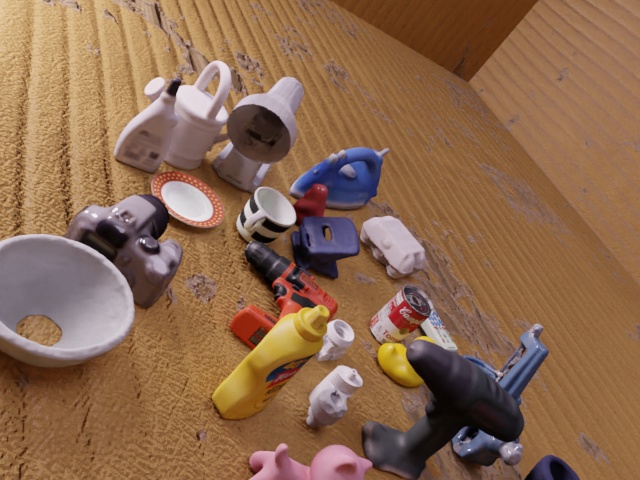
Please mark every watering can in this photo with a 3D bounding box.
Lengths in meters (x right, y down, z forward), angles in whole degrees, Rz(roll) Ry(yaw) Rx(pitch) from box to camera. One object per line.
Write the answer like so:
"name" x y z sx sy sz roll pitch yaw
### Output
"watering can" -0.218 -0.226 1.000 0.173 0.193 0.100 -10 56 -53

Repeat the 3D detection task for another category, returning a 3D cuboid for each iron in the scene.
"iron" 0.053 -0.152 1.261 0.259 0.141 0.118 -10 56 -53

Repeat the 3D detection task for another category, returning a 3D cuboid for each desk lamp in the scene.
"desk lamp" -0.111 -0.196 1.062 0.118 0.213 0.203 34 30 -10

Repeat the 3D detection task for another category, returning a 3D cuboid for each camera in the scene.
"camera" -0.242 -0.007 0.774 0.143 0.100 0.137 37 30 -6

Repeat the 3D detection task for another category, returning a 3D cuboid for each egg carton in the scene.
"egg carton" 0.156 0.013 1.230 0.107 0.069 0.150 -9 56 -53

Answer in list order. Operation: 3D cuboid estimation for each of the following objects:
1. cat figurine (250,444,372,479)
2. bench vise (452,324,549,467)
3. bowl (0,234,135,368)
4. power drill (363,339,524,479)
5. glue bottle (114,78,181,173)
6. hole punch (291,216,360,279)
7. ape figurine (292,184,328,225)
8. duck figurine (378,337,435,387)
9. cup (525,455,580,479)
"cat figurine" -0.006 0.267 0.658 0.128 0.117 0.067 29 31 -18
"bench vise" 0.305 0.251 0.930 0.122 0.219 0.207 14 39 -38
"bowl" -0.296 0.078 0.626 0.168 0.074 0.167 29 32 -19
"power drill" 0.156 0.240 0.787 0.230 0.208 0.075 27 32 -22
"glue bottle" -0.263 -0.188 0.919 0.078 0.173 0.037 21 35 -29
"hole punch" 0.010 0.004 1.055 0.101 0.091 0.108 22 34 -29
"ape figurine" -0.016 -0.073 1.128 0.078 0.092 0.076 -1 49 -49
"duck figurine" 0.158 0.196 0.972 0.105 0.086 0.077 28 32 -21
"cup" 0.365 0.414 0.906 0.117 0.095 0.092 50 31 16
